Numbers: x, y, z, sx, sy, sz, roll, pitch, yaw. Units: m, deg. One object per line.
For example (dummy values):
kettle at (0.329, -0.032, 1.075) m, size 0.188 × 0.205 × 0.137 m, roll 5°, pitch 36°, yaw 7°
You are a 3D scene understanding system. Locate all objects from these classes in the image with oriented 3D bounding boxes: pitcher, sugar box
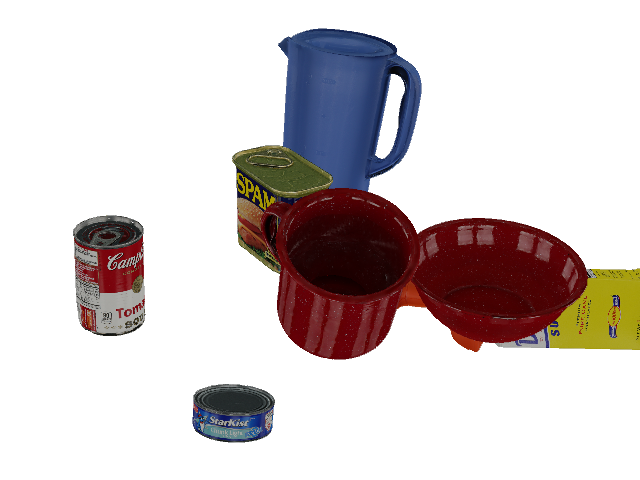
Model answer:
pitcher at (0.024, -0.132, 1.325) m, size 0.144 × 0.243 × 0.149 m, roll -3°, pitch 25°, yaw -22°
sugar box at (0.296, 0.081, 1.271) m, size 0.176 × 0.093 × 0.048 m, roll 0°, pitch 18°, yaw -4°

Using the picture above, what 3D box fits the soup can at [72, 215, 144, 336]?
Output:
soup can at (-0.209, 0.035, 1.061) m, size 0.068 × 0.102 × 0.068 m, roll 2°, pitch 26°, yaw -1°

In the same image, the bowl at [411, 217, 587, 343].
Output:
bowl at (0.152, 0.043, 0.950) m, size 0.162 × 0.055 × 0.162 m, roll 2°, pitch 32°, yaw -1°

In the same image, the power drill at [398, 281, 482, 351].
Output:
power drill at (0.086, 0.067, 1.137) m, size 0.188 × 0.057 × 0.184 m, roll 9°, pitch 30°, yaw 21°

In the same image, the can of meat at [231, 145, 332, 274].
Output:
can of meat at (-0.034, -0.026, 0.933) m, size 0.057 × 0.084 × 0.102 m, roll -16°, pitch 31°, yaw -29°

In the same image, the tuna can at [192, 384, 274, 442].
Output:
tuna can at (-0.092, 0.181, 1.122) m, size 0.086 × 0.034 × 0.086 m, roll 4°, pitch 12°, yaw -1°

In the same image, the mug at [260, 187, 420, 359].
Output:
mug at (0.004, 0.019, 0.713) m, size 0.117 × 0.081 × 0.093 m, roll 35°, pitch 56°, yaw 19°
